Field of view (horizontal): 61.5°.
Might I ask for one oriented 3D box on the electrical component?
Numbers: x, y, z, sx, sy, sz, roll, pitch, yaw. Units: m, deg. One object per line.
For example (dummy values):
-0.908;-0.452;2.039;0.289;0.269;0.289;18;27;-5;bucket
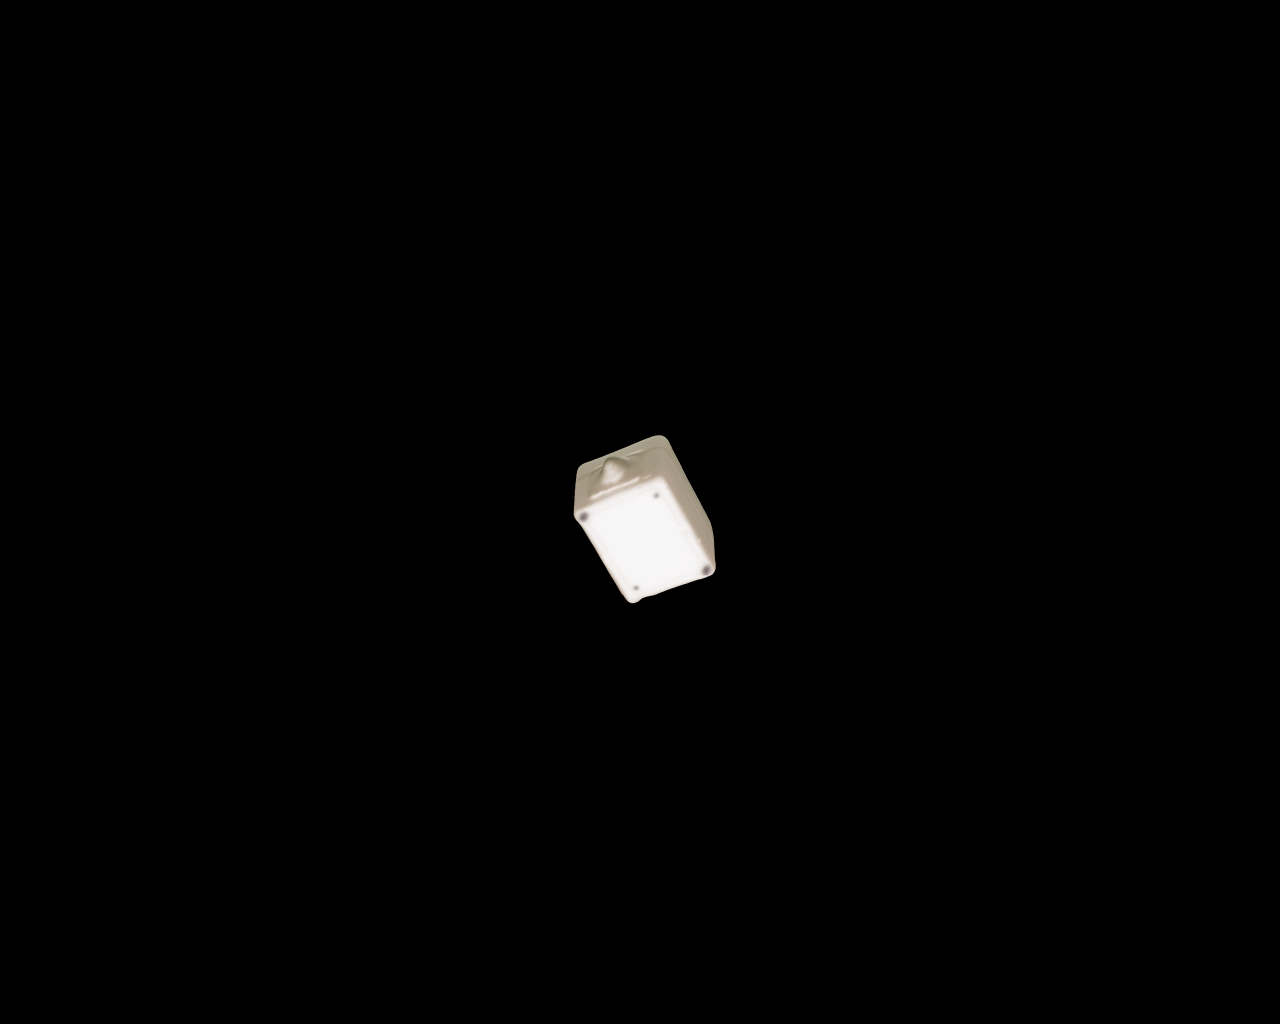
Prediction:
0.001;-0.003;0.650;0.062;0.096;0.061;-21;32;14;electrical component
